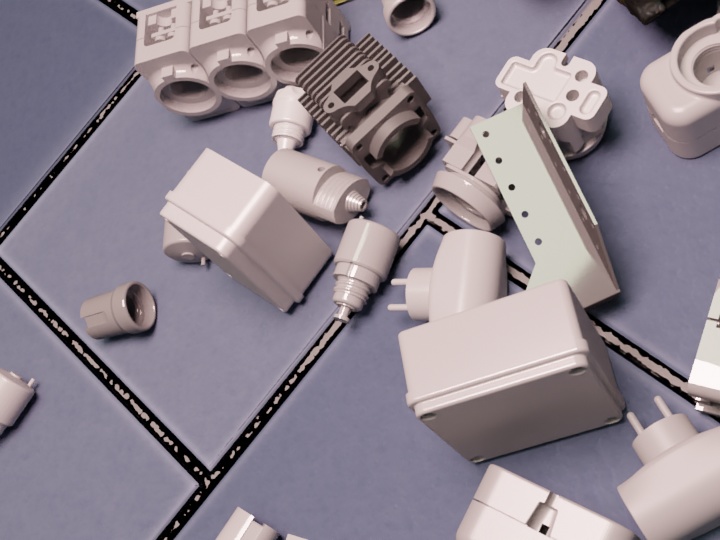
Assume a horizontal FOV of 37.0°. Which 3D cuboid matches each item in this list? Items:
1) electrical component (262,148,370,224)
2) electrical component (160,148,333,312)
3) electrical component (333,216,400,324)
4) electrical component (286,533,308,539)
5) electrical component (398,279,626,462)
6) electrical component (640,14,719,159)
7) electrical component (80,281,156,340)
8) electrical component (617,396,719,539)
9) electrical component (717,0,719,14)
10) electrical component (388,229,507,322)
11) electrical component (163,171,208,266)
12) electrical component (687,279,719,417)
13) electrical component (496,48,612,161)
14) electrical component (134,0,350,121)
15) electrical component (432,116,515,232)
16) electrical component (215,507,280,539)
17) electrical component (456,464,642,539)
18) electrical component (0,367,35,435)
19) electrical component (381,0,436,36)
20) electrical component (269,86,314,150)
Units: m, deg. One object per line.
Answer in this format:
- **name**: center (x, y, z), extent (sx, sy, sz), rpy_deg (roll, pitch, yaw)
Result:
- **electrical component**: center (-0.029, -0.060, 0.805), extent (0.081, 0.043, 0.043), rpy_deg (22, 78, 31)
- **electrical component**: center (-0.081, -0.026, 0.773), extent (0.078, 0.113, 0.057), rpy_deg (31, 80, 33)
- **electrical component**: center (0.000, 0.000, 0.766), extent (0.040, 0.040, 0.078), rpy_deg (12, 74, 29)
- **electrical component**: center (0.032, 0.236, 0.632), extent (0.186, 0.060, 0.105), rpy_deg (10, 72, 29)
- **electrical component**: center (0.093, 0.064, 0.652), extent (0.109, 0.108, 0.056), rpy_deg (-19, 58, 17)
- **electrical component**: center (0.235, -0.124, 0.699), extent (0.095, 0.059, 0.053), rpy_deg (-30, 58, 10)
- **electrical component**: center (-0.190, 0.033, 0.843), extent (0.046, 0.040, 0.040), rpy_deg (-16, 62, 25)
- **electrical component**: center (0.185, 0.111, 0.626), extent (0.077, 0.043, 0.079), rpy_deg (-33, 57, 9)
- **electrical component**: center (0.274, -0.180, 0.717), extent (0.065, 0.044, 0.044), rpy_deg (4, 70, 22)
- **electrical component**: center (0.056, 0.016, 0.729), extent (0.079, 0.043, 0.077), rpy_deg (-1, 67, 25)
- **electrical component**: center (-0.133, -0.042, 0.848), extent (0.040, 0.040, 0.078), rpy_deg (-10, 63, 21)
- **electrical component**: center (0.234, 0.043, 0.629), extent (0.056, 0.050, 0.089), rpy_deg (13, 74, 30)
- **electrical component**: center (0.138, -0.111, 0.740), extent (0.078, 0.057, 0.058), rpy_deg (28, 82, 32)
- **electrical component**: center (-0.093, -0.176, 0.860), extent (0.150, 0.089, 0.061), rpy_deg (-12, 63, 20)
- **electrical component**: center (0.087, -0.064, 0.744), extent (0.078, 0.058, 0.057), rpy_deg (32, 81, 33)
- **electrical component**: center (-0.080, 0.187, 0.721), extent (0.040, 0.040, 0.046), rpy_deg (24, 74, 32)
- **electrical component**: center (0.109, 0.163, 0.632), extent (0.095, 0.054, 0.059), rpy_deg (22, 78, 32)
- **electrical component**: center (-0.293, 0.113, 0.854), extent (0.040, 0.040, 0.078), rpy_deg (29, 82, 32)
- **electrical component**: center (0.035, -0.214, 0.847), extent (0.040, 0.040, 0.046), rpy_deg (-26, 53, 13)
- **electrical component**: center (-0.055, -0.111, 0.846), extent (0.035, 0.035, 0.061), rpy_deg (2, 71, 26)
